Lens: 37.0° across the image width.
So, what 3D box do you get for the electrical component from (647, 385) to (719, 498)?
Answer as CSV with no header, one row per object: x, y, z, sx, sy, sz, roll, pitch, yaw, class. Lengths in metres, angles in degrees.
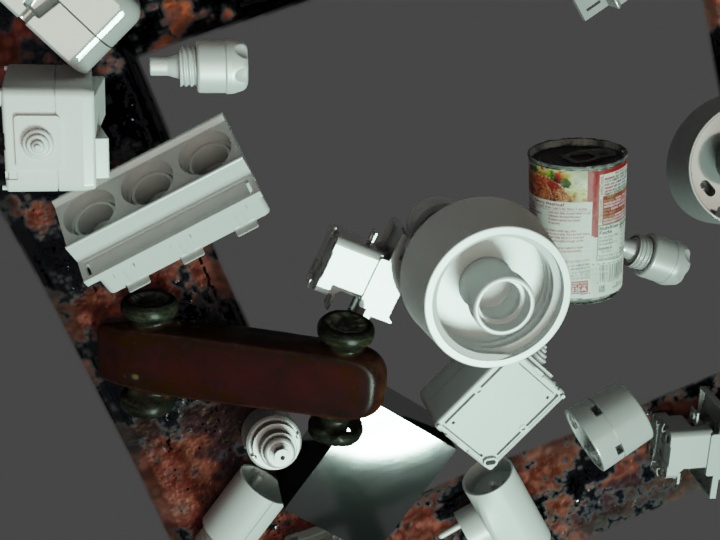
0.268,0.139,0.865,0.064,0.042,0.081,-3,111,-9,electrical component

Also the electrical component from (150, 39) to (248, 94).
-0.103,-0.130,0.684,0.061,0.035,0.035,-2,112,-9,electrical component

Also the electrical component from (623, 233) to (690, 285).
0.212,-0.012,0.797,0.061,0.035,0.035,17,107,-15,electrical component

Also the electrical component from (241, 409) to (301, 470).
-0.062,0.124,0.773,0.040,0.078,0.040,-2,97,-13,electrical component

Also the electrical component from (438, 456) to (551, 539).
0.101,0.198,0.852,0.079,0.043,0.077,-30,114,0,electrical component

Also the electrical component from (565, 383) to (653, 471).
0.194,0.120,0.836,0.047,0.055,0.055,-30,114,-3,electrical component

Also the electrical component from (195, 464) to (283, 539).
-0.095,0.191,0.808,0.043,0.043,0.081,32,102,-21,electrical component

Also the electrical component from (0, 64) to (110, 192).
-0.184,-0.086,0.650,0.061,0.096,0.061,-2,111,-14,electrical component

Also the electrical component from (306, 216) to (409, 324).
0.000,0.000,0.753,0.064,0.042,0.081,21,105,-17,electrical component

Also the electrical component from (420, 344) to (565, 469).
0.100,0.086,0.798,0.062,0.061,0.096,40,99,-23,electrical component

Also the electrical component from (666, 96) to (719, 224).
0.275,-0.078,0.781,0.099,0.064,0.099,0,101,-2,electrical component

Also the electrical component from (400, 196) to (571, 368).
0.085,0.012,0.703,0.108,0.060,0.108,-4,112,-10,electrical component

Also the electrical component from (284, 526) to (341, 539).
-0.029,0.234,0.840,0.081,0.042,0.063,-19,111,-4,electrical component

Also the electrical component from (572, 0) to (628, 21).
0.164,-0.203,0.695,0.081,0.063,0.042,-34,115,3,electrical component

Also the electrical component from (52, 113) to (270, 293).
-0.126,-0.040,0.695,0.121,0.078,0.063,-27,143,0,electrical component

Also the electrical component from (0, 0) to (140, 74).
-0.179,-0.173,0.640,0.059,0.053,0.095,-43,113,7,electrical component

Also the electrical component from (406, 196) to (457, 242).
0.058,-0.024,0.748,0.045,0.055,0.045,-4,112,-10,electrical component

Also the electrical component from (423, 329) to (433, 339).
0.058,0.021,0.766,0.045,0.055,0.045,-4,112,-10,electrical component
